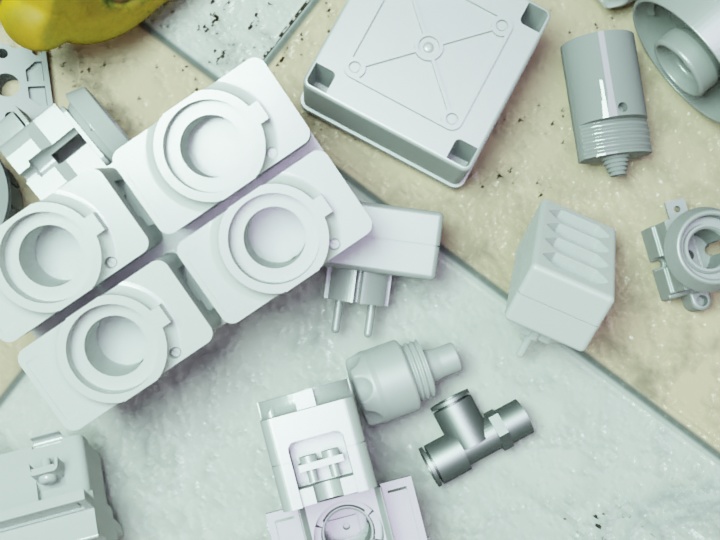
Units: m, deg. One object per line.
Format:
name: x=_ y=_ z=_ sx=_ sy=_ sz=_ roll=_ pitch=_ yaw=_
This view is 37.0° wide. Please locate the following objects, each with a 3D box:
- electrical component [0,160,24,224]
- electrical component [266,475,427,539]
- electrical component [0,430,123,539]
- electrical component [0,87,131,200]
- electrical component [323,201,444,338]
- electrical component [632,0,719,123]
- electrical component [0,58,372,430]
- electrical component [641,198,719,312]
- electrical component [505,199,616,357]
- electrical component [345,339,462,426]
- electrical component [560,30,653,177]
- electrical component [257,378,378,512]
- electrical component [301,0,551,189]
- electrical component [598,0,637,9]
electrical component: x=-0.233 y=-0.037 z=0.605 sx=0.080 sy=0.051 sz=0.080 roll=0 pitch=84 yaw=-2
electrical component: x=-0.007 y=0.142 z=0.589 sx=0.081 sy=0.064 sz=0.042 roll=-13 pitch=85 yaw=-4
electrical component: x=-0.199 y=0.135 z=0.581 sx=0.121 sy=0.078 sz=0.063 roll=-14 pitch=63 yaw=-4
electrical component: x=-0.161 y=-0.066 z=0.608 sx=0.057 sy=0.058 sz=0.078 roll=-40 pitch=88 yaw=-3
electrical component: x=0.000 y=0.000 z=0.614 sx=0.083 sy=0.047 sz=0.075 roll=8 pitch=91 yaw=-1
electrical component: x=0.205 y=-0.134 z=0.613 sx=0.064 sy=0.099 sz=0.099 roll=-39 pitch=87 yaw=1
electrical component: x=-0.099 y=-0.014 z=0.554 sx=0.186 sy=0.060 sz=0.105 roll=-34 pitch=96 yaw=2
electrical component: x=0.193 y=-0.010 z=0.618 sx=0.048 sy=0.055 sz=0.066 roll=-15 pitch=85 yaw=-4
electrical component: x=0.106 y=0.016 z=0.608 sx=0.047 sy=0.083 sz=0.075 roll=24 pitch=122 yaw=0
electrical component: x=0.026 y=0.060 z=0.610 sx=0.062 sy=0.043 sz=0.043 roll=-20 pitch=85 yaw=-5
electrical component: x=0.145 y=-0.095 z=0.631 sx=0.043 sy=0.043 sz=0.081 roll=-7 pitch=84 yaw=-3
electrical component: x=-0.024 y=0.092 z=0.580 sx=0.050 sy=0.089 sz=0.055 roll=-15 pitch=85 yaw=-4
electrical component: x=0.037 y=-0.121 z=0.623 sx=0.109 sy=0.056 sz=0.108 roll=28 pitch=83 yaw=1
electrical component: x=0.168 y=-0.185 z=0.642 sx=0.062 sy=0.043 sz=0.043 roll=-23 pitch=85 yaw=-6
